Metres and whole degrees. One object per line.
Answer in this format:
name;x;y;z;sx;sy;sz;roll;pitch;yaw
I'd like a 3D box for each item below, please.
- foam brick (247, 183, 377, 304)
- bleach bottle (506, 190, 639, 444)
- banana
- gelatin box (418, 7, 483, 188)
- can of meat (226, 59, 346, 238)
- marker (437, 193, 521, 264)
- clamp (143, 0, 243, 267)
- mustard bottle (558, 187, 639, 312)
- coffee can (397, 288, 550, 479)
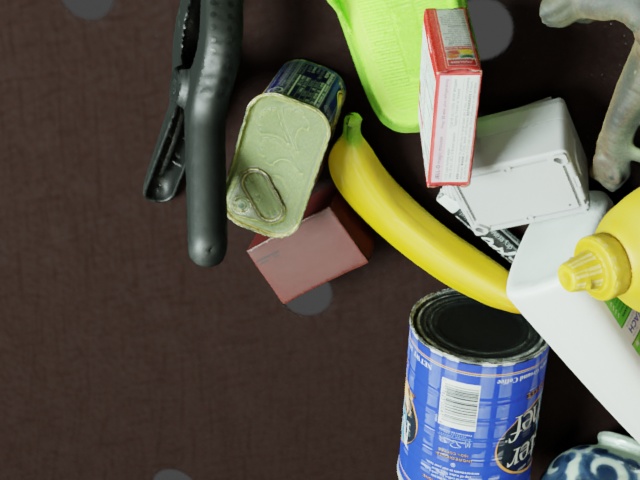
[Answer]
foam brick;-0.005;0.001;0.788;0.078;0.051;0.053;-27;107;24
bleach bottle;0.235;0.087;0.762;0.068;0.102;0.250;-20;120;45
banana;0.069;-0.010;0.761;0.197;0.070;0.037;42;76;-16
gelatin box;0.080;-0.088;0.666;0.030;0.073;0.089;-2;132;0
can of meat;-0.022;-0.066;0.737;0.057;0.084;0.102;20;120;2
marker;0.135;0.003;0.775;0.121;0.020;0.020;40;118;-10
clamp;-0.079;-0.093;0.714;0.036;0.165;0.210;4;113;-23
mustard bottle;0.233;-0.002;0.671;0.191;0.058;0.096;-16;133;-20
coffee can;0.113;0.120;0.794;0.103;0.102;0.140;7;118;9
